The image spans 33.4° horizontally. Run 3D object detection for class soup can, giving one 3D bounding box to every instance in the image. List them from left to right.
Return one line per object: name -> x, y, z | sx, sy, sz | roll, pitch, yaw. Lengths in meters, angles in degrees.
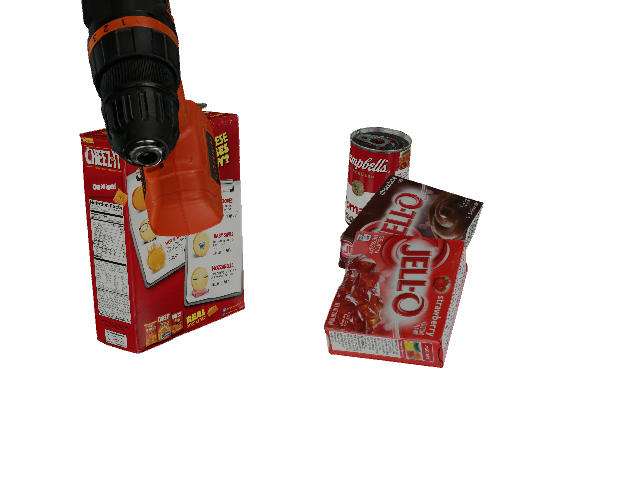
soup can -> 0.063, -0.067, 1.190 | 0.068, 0.102, 0.068 | 3, 28, -2

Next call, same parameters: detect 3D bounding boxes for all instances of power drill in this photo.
power drill -> -0.103, -0.083, 0.680 | 0.057, 0.184, 0.187 | -9, -33, -2

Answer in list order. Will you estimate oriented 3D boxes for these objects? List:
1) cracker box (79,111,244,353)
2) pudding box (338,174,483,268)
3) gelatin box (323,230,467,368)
cracker box -> -0.155, -0.014, 1.077 | 0.072, 0.214, 0.163 | 9, 19, 35
pudding box -> 0.078, -0.005, 0.912 | 0.090, 0.039, 0.113 | 19, 37, 17
gelatin box -> 0.049, 0.034, 0.672 | 0.073, 0.030, 0.089 | 6, 46, 17
